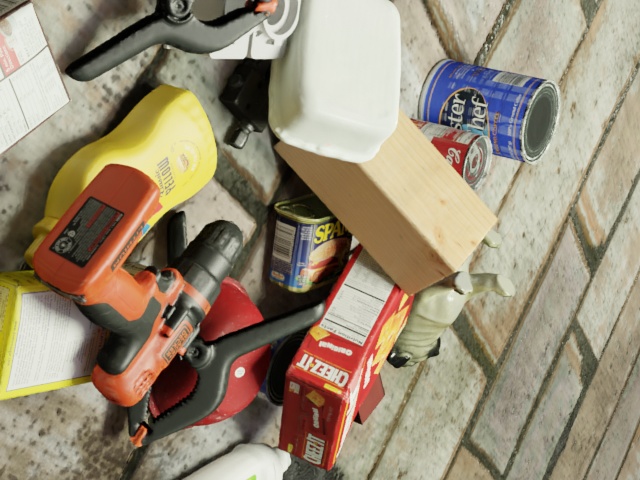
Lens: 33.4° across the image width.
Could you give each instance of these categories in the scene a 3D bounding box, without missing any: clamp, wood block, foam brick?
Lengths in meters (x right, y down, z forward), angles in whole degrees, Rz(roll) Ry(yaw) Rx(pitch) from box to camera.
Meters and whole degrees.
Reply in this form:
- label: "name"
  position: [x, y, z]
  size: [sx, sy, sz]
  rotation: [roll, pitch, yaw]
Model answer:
- label: "clamp"
  position: [-0.120, -0.174, 0.828]
  size: [0.171, 0.039, 0.120]
  rotation: [6, 114, -23]
- label: "wood block"
  position: [0.066, -0.057, 1.067]
  size: [0.206, 0.091, 0.090]
  rotation: [47, 55, -5]
- label: "clamp"
  position: [-0.103, 0.100, 0.974]
  size: [0.210, 0.164, 0.036]
  rotation: [-64, -176, 1]
- label: "foam brick"
  position: [0.028, 0.169, 1.245]
  size: [0.051, 0.078, 0.053]
  rotation: [-47, 140, -30]

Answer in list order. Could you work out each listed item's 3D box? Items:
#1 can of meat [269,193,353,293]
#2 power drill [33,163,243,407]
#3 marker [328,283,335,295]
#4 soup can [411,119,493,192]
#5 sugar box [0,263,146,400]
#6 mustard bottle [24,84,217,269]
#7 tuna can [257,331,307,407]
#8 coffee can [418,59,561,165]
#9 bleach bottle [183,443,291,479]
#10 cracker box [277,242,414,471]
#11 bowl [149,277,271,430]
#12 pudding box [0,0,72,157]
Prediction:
- label: "can of meat"
  position: [-0.007, 0.001, 1.127]
  size: [0.101, 0.058, 0.084]
  rotation: [-18, 123, -51]
- label: "power drill"
  position: [-0.135, 0.023, 0.839]
  size: [0.184, 0.057, 0.187]
  rotation: [-57, 153, -21]
- label: "marker"
  position: [-0.002, 0.106, 1.221]
  size: [0.121, 0.020, 0.020]
  rotation: [-63, 147, -14]
- label: "soup can"
  position: [0.142, -0.101, 1.259]
  size: [0.068, 0.102, 0.068]
  rotation: [-32, 131, -46]
- label: "sugar box"
  position: [-0.203, 0.070, 0.875]
  size: [0.175, 0.048, 0.093]
  rotation: [-3, 108, -60]
- label: "mustard bottle"
  position: [-0.165, -0.039, 0.864]
  size: [0.191, 0.058, 0.096]
  rotation: [-46, 143, -35]
- label: "tuna can"
  position: [-0.043, 0.135, 1.160]
  size: [0.085, 0.034, 0.086]
  rotation: [-32, 131, -46]
- label: "coffee can"
  position: [0.205, -0.156, 1.290]
  size: [0.102, 0.140, 0.103]
  rotation: [-31, 130, -46]
- label: "bleach bottle"
  position: [-0.114, 0.284, 1.103]
  size: [0.250, 0.068, 0.103]
  rotation: [-24, 126, -53]
- label: "cracker box"
  position: [0.034, 0.114, 1.137]
  size: [0.164, 0.072, 0.213]
  rotation: [97, 19, -52]
- label: "bowl"
  position: [-0.097, 0.120, 1.050]
  size: [0.161, 0.055, 0.162]
  rotation: [-31, 130, -46]
- label: "pudding box"
  position: [-0.235, -0.107, 0.742]
  size: [0.113, 0.039, 0.090]
  rotation: [-45, 140, -33]
